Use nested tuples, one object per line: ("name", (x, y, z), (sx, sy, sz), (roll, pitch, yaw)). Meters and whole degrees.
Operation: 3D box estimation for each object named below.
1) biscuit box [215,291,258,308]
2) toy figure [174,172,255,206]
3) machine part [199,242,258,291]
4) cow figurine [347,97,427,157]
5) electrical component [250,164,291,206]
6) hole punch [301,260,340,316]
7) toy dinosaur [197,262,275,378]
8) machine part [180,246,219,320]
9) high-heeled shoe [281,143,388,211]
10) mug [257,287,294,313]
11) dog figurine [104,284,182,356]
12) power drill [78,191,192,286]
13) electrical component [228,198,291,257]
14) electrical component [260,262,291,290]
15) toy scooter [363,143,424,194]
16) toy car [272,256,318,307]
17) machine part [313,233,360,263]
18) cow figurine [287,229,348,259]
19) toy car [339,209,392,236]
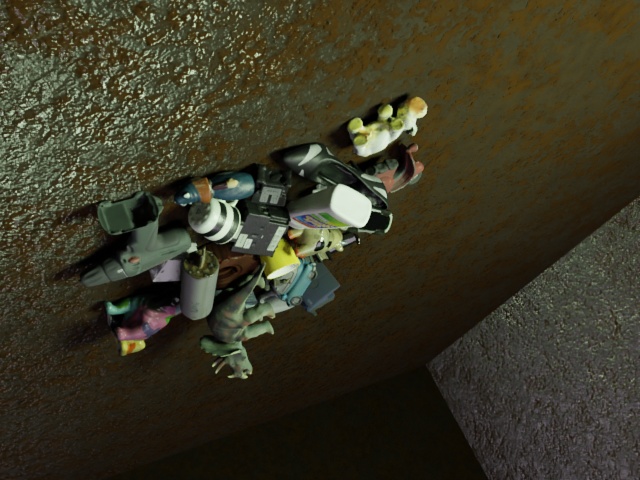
("biscuit box", (-0.269, 0.163, 1.438), (0.202, 0.063, 0.059), (4, 141, -46))
("toy figure", (-0.204, -0.097, 1.026), (0.154, 0.058, 0.064), (-9, 143, -24))
("machine part", (-0.236, 0.065, 1.297), (0.179, 0.056, 0.179), (-22, 155, -11))
("cow figurine", (0.141, -0.225, 1.100), (0.167, 0.068, 0.098), (-24, 160, 1))
("electrical component", (-0.105, -0.100, 1.098), (0.075, 0.048, 0.119), (10, 147, -16))
("hole punch", (-0.017, 0.132, 1.551), (0.116, 0.142, 0.092), (-28, 160, -32))
("toy dinosaur", (-0.221, 0.197, 1.358), (0.192, 0.131, 0.404), (-22, 142, -21))
("machine part", (-0.268, 0.101, 1.184), (0.079, 0.079, 0.243), (-13, 146, -28))
("high-heeled shoe", (0.037, -0.118, 1.112), (0.248, 0.145, 0.086), (-4, 145, -42))
("mug", (-0.140, 0.177, 1.570), (0.107, 0.081, 0.109), (-28, 161, 21))
("dog figurine", (-0.396, 0.181, 1.306), (0.219, 0.108, 0.191), (-18, 152, -24))
("power drill", (-0.367, 0.006, 1.035), (0.232, 0.086, 0.207), (-20, 150, -19))
("electrical component", (-0.145, -0.027, 1.169), (0.134, 0.058, 0.114), (12, 124, -30))
("electrical component", (-0.117, 0.076, 1.391), (0.045, 0.102, 0.078), (0, 169, -40))
("toy scooter", (0.167, -0.161, 1.237), (0.184, 0.075, 0.135), (-22, 155, -17))
("toy car", (-0.083, 0.100, 1.460), (0.103, 0.109, 0.161), (15, 125, -31))
("machine part", (0.046, 0.018, 1.500), (0.139, 0.039, 0.084), (-27, 146, 5))
("cow figurine", (-0.003, -0.004, 1.343), (0.127, 0.085, 0.195), (-18, 172, 6))
("toy car", (0.118, -0.054, 1.393), (0.201, 0.056, 0.073), (4, 104, -47))
